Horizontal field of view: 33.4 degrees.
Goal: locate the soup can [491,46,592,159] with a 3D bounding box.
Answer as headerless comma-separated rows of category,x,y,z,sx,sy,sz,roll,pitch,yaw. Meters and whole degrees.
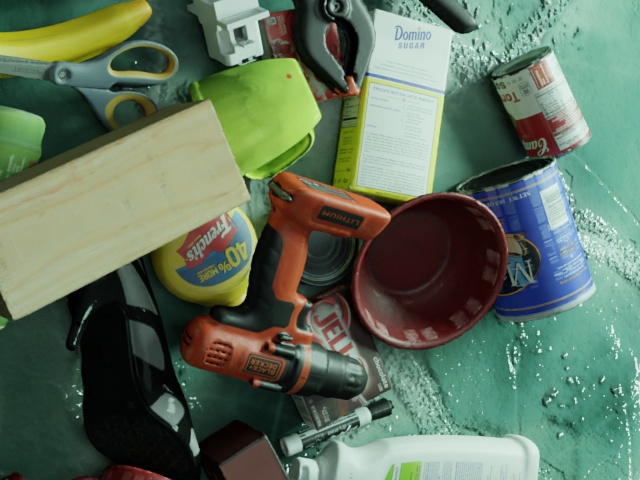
soup can,0.226,-0.138,1.091,0.068,0.069,0.102,-34,105,-20

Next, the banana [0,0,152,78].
banana,-0.233,-0.164,0.879,0.197,0.070,0.037,-14,73,-37

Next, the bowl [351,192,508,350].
bowl,0.096,0.022,1.021,0.162,0.055,0.162,-8,115,-18

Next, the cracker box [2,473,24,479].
cracker box,-0.272,0.328,0.873,0.164,0.072,0.213,-27,102,-22

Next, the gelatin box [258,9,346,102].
gelatin box,-0.017,-0.172,0.998,0.073,0.030,0.089,-14,98,-24

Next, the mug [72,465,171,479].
mug,-0.169,0.239,0.907,0.117,0.093,0.081,20,65,-7

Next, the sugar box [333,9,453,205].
sugar box,0.070,-0.125,1.032,0.093,0.048,0.176,10,84,-27

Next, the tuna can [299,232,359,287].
tuna can,-0.007,0.001,1.006,0.086,0.034,0.086,-1,92,-25

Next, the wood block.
wood block,-0.172,-0.027,0.824,0.205,0.091,0.090,-29,105,-26

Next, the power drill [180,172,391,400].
power drill,-0.010,0.047,0.928,0.184,0.057,0.188,17,101,-30

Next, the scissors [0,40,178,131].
scissors,-0.209,-0.121,0.890,0.201,0.016,0.096,-15,120,-33

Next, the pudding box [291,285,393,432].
pudding box,0.007,0.110,1.013,0.090,0.039,0.113,-26,102,-22

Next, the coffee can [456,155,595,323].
coffee can,0.206,-0.002,1.067,0.102,0.103,0.140,-24,101,-23

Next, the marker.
marker,0.019,0.180,1.032,0.121,0.020,0.020,-18,99,-24

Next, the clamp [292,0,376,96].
clamp,-0.002,-0.214,0.967,0.120,0.039,0.171,-7,94,-16

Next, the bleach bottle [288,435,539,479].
bleach bottle,0.090,0.231,1.044,0.250,0.068,0.102,11,87,-23

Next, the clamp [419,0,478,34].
clamp,0.066,-0.300,1.028,0.209,0.036,0.164,11,79,-21

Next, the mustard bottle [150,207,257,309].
mustard bottle,-0.108,-0.003,0.945,0.096,0.058,0.191,-33,105,-28

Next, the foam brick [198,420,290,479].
foam brick,-0.072,0.202,0.959,0.051,0.078,0.053,-31,102,-20
